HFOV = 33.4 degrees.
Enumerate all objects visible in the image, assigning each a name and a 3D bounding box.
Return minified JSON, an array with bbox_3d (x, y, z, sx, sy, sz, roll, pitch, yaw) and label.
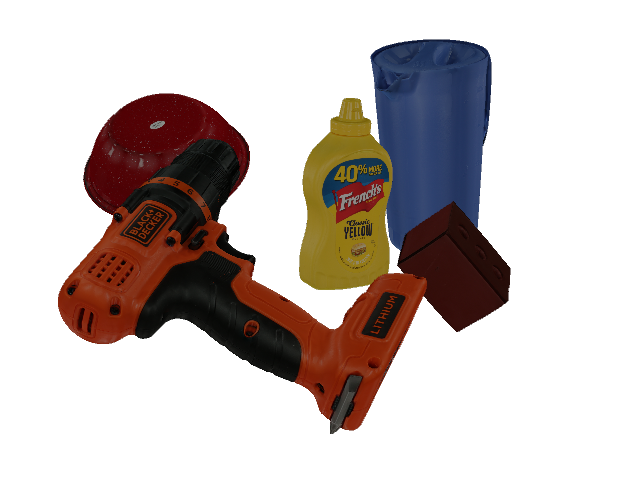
[{"bbox_3d":[-0.150,-0.090,1.008,0.162,0.055,0.162,-3,45,3],"label":"bowl"},{"bbox_3d":[0.105,0.021,0.835,0.051,0.078,0.053,-35,17,27],"label":"foam brick"},{"bbox_3d":[-0.036,0.021,0.638,0.188,0.057,0.184,23,42,8],"label":"power drill"},{"bbox_3d":[0.028,-0.049,1.086,0.096,0.192,0.058,-7,19,-27],"label":"mustard bottle"},{"bbox_3d":[0.138,-0.112,1.263,0.149,0.243,0.145,-4,25,0],"label":"pitcher"}]
